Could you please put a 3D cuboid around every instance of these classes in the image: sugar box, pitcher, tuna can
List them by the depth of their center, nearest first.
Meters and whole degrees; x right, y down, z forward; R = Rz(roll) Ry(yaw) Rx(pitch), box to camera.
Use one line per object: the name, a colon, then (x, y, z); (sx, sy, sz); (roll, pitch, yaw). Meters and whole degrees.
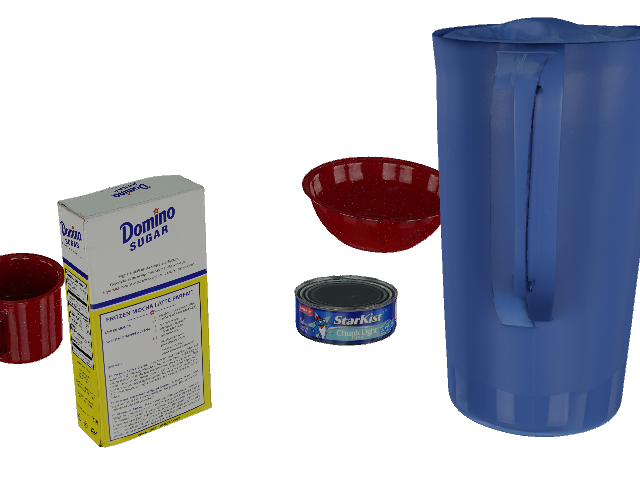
pitcher: (0.129, -0.008, 0.636); (0.149, 0.243, 0.145); (-8, 17, -24)
sugar box: (-0.126, 0.048, 0.737); (0.093, 0.176, 0.048); (-17, 28, -36)
tuna can: (0.021, 0.058, 0.889); (0.086, 0.034, 0.086); (0, 16, 0)

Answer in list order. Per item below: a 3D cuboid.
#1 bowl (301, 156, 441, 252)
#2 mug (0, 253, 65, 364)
bowl: (0.060, -0.032, 1.095); (0.162, 0.055, 0.162); (3, 26, -2)
mug: (-0.306, 0.077, 1.071); (0.093, 0.081, 0.117); (8, 31, 6)
